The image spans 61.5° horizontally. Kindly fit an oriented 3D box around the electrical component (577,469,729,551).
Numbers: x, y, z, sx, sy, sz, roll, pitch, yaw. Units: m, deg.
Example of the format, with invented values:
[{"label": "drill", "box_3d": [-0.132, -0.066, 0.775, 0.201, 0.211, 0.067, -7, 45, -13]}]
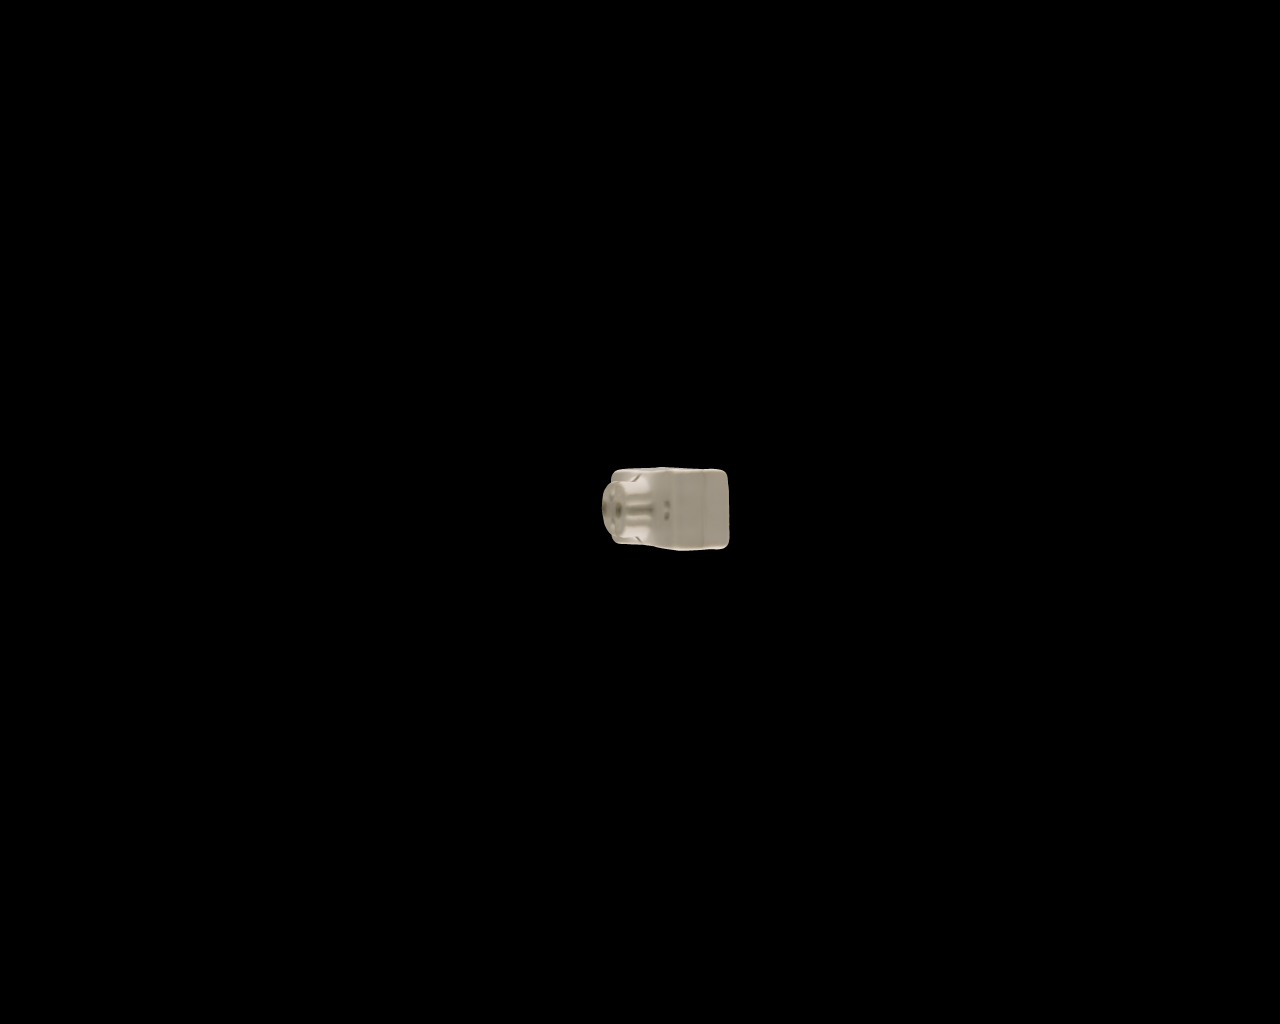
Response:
[{"label": "electrical component", "box_3d": [0.001, -0.003, 0.650, 0.076, 0.047, 0.083, -1, 3, -28]}]
